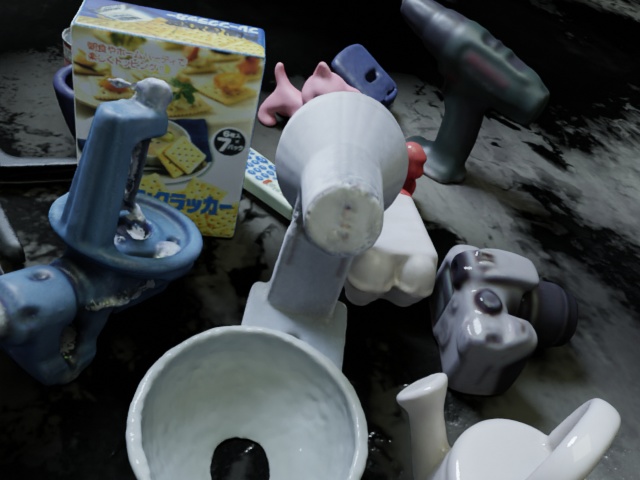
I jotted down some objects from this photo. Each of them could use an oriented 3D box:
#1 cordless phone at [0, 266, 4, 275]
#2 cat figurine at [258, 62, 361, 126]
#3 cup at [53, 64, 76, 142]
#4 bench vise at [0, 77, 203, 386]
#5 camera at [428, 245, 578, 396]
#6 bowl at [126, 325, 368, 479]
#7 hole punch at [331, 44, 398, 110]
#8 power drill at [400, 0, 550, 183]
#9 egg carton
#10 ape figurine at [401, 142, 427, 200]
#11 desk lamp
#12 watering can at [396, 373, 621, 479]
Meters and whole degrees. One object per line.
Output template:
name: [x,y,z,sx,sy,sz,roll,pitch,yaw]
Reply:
cordless phone: [-0.297,-0.011,0.418,0.147,0.185,0.094,23,40,6]
cat figurine: [-0.014,-0.198,0.786,0.127,0.118,0.067,31,42,14]
cup: [-0.247,-0.149,0.662,0.091,0.095,0.118,22,40,4]
bench vise: [-0.161,-0.001,0.431,0.121,0.220,0.207,20,40,2]
camera: [0.190,0.073,0.571,0.137,0.101,0.143,11,41,-8]
bowl: [-0.054,0.149,0.415,0.167,0.075,0.167,11,41,-9]
hole punch: [0.068,-0.240,0.885,0.101,0.091,0.109,27,41,11]
power drill: [0.180,-0.194,0.783,0.229,0.208,0.076,32,42,16]
egg carton: [0.064,0.005,0.624,0.107,0.069,0.150,2,43,-18]
ape figurine: [0.104,-0.080,0.717,0.076,0.092,0.078,33,43,18]
desk lamp: [0.005,0.002,0.494,0.118,0.213,0.203,13,40,-5]
watering can: [0.118,0.164,0.369,0.172,0.194,0.101,27,41,11]
